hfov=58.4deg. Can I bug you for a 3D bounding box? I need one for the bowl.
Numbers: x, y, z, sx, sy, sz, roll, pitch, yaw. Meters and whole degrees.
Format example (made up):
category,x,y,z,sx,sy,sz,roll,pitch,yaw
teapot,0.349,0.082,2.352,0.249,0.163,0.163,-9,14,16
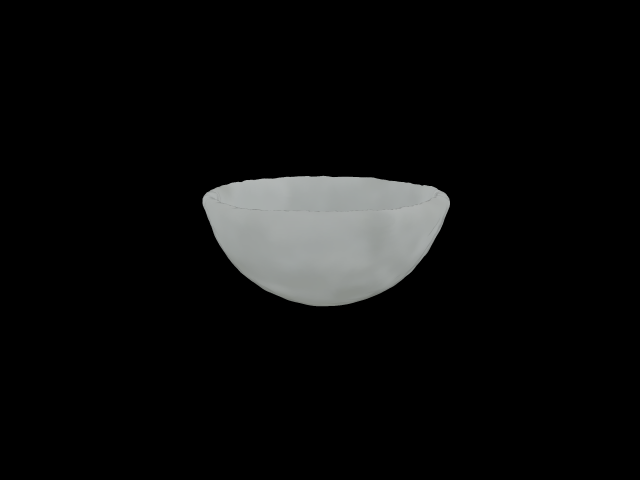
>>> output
category,x,y,z,sx,sy,sz,roll,pitch,yaw
bowl,0.004,0.001,0.400,0.167,0.075,0.167,0,14,0
